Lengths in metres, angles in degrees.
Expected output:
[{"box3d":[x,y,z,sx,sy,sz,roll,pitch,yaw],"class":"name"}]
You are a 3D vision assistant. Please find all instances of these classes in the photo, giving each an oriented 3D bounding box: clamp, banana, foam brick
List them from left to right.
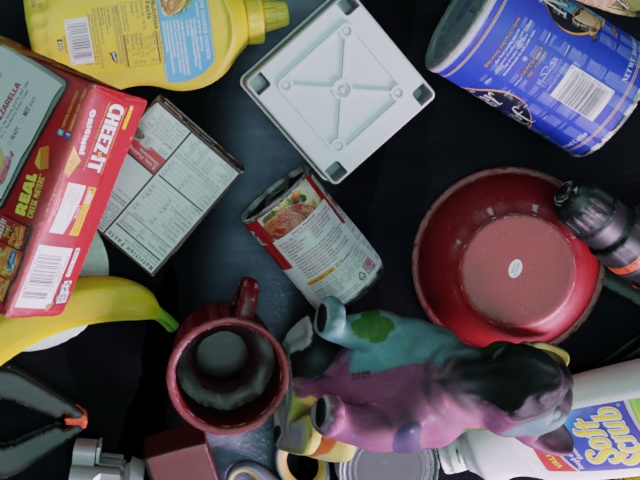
[{"box3d":[-0.292,0.153,0.842,0.209,0.036,0.164,7,94,-12],"class":"clamp"},{"box3d":[-0.208,0.069,0.819,0.197,0.037,0.069,-16,106,-13],"class":"banana"},{"box3d":[-0.108,0.196,0.870,0.051,0.053,0.078,-17,103,-5],"class":"foam brick"},{"box3d":[0.290,0.060,0.910,0.171,0.039,0.120,-14,107,-3],"class":"clamp"}]

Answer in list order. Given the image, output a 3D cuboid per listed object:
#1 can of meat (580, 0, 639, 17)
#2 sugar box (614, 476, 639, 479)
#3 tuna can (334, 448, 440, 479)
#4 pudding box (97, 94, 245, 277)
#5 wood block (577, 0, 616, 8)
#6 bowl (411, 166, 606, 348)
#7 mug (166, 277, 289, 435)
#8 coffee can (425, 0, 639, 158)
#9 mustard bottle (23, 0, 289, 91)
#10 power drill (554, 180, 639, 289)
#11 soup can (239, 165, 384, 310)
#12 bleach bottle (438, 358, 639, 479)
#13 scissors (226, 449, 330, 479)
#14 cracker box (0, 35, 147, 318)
[{"box3d":[0.247,-0.222,0.821,0.057,0.102,0.084,14,96,-11],"class":"can of meat"},{"box3d":[0.330,0.200,0.938,0.093,0.048,0.176,37,90,-11],"class":"sugar box"},{"box3d":[0.055,0.188,0.901,0.086,0.034,0.086,-1,100,-8],"class":"tuna can"},{"box3d":[-0.127,-0.042,0.828,0.090,0.039,0.113,41,97,-10],"class":"pudding box"},{"box3d":[0.197,-0.286,0.764,0.090,0.091,0.206,15,70,-12],"class":"wood block"},{"box3d":[0.155,0.022,0.861,0.162,0.055,0.162,0,96,2],"class":"bowl"},{"box3d":[-0.072,0.085,0.840,0.093,0.081,0.117,13,98,-10],"class":"mug"},{"box3d":[0.167,-0.142,0.822,0.140,0.103,0.103,29,95,-12],"class":"coffee can"},{"box3d":[-0.118,-0.159,0.800,0.191,0.058,0.096,-8,106,-7],"class":"mustard bottle"},{"box3d":[0.285,-0.049,0.851,0.184,0.057,0.187,34,81,-24],"class":"power drill"},{"box3d":[-0.006,0.001,0.842,0.068,0.068,0.102,-39,104,0],"class":"soup can"},{"box3d":[0.225,0.160,0.887,0.251,0.068,0.102,-16,106,12],"class":"bleach bottle"},{"box3d":[0.011,0.241,0.914,0.201,0.016,0.096,37,93,-13],"class":"scissors"},{"box3d":[-0.245,-0.062,0.745,0.214,0.072,0.164,25,96,24],"class":"cracker box"}]
